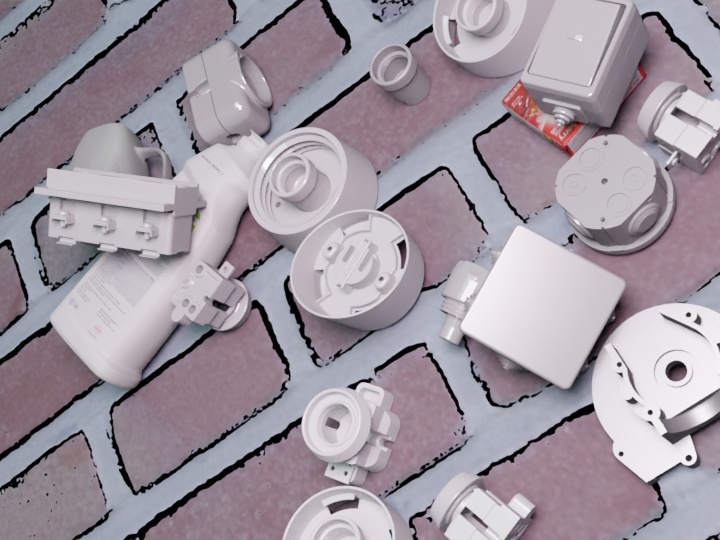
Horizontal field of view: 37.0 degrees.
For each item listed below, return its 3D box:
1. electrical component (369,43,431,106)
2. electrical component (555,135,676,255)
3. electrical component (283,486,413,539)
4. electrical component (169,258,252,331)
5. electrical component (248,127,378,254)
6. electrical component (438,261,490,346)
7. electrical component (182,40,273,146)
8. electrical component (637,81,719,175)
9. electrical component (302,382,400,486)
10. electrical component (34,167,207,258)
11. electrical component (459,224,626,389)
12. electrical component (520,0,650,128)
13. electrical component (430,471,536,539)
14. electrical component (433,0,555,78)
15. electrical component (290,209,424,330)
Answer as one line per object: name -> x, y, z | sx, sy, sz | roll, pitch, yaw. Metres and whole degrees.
electrical component -> 0.036, -0.166, 0.924 | 0.040, 0.046, 0.040 | -11, 66, 26
electrical component -> 0.187, -0.056, 0.791 | 0.080, 0.051, 0.080 | -11, 66, 26
electrical component -> -0.009, 0.215, 0.806 | 0.099, 0.064, 0.099 | -11, 55, 17
electrical component -> -0.127, 0.025, 0.937 | 0.048, 0.055, 0.066 | 37, 92, 35
electrical component -> -0.046, -0.071, 0.925 | 0.108, 0.060, 0.108 | -11, 66, 26
electrical component -> 0.081, 0.027, 0.825 | 0.043, 0.043, 0.062 | 24, 85, 34
electrical component -> -0.122, -0.164, 1.008 | 0.059, 0.054, 0.095 | -27, 60, 19
electrical component -> 0.238, -0.107, 0.786 | 0.055, 0.048, 0.066 | 38, 93, 27
electrical component -> -0.009, 0.123, 0.831 | 0.058, 0.057, 0.078 | 15, 79, 33
electrical component -> -0.205, -0.050, 0.924 | 0.121, 0.079, 0.063 | 9, 99, 17
electrical component -> 0.130, 0.028, 0.776 | 0.100, 0.048, 0.099 | 29, 86, 8
electrical component -> 0.164, -0.153, 0.799 | 0.062, 0.061, 0.096 | 21, 83, 33
electrical component -> 0.084, 0.177, 0.765 | 0.055, 0.048, 0.066 | 37, 92, 27
electrical component -> 0.113, -0.212, 0.901 | 0.099, 0.064, 0.099 | -7, 79, 37
electrical component -> 0.000, 0.000, 0.869 | 0.099, 0.064, 0.099 | -11, 67, 26
